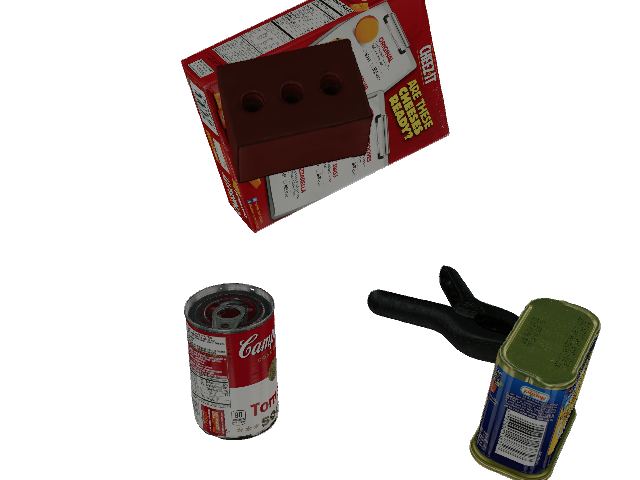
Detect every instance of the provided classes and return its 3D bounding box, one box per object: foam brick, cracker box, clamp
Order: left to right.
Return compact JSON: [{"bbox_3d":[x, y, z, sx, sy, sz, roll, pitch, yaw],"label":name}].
[{"bbox_3d":[-0.016,-0.072,0.600,0.078,0.053,0.051,-14,-18,-5],"label":"foam brick"},{"bbox_3d":[-0.001,-0.128,0.961,0.213,0.164,0.072,-28,41,-13],"label":"cracker box"},{"bbox_3d":[0.145,0.073,1.047,0.172,0.039,0.120,27,38,31],"label":"clamp"}]

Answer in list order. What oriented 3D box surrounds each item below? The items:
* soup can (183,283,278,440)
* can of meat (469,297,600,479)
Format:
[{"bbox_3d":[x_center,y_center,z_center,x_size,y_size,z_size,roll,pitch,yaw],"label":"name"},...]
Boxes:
[{"bbox_3d":[-0.067,0.094,0.820,0.068,0.102,0.068,-1,27,0],"label":"soup can"},{"bbox_3d":[0.146,0.098,0.719,0.057,0.084,0.102,20,34,18],"label":"can of meat"}]
